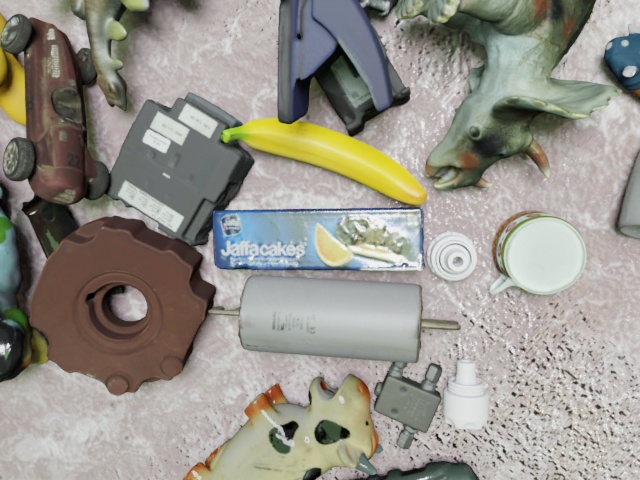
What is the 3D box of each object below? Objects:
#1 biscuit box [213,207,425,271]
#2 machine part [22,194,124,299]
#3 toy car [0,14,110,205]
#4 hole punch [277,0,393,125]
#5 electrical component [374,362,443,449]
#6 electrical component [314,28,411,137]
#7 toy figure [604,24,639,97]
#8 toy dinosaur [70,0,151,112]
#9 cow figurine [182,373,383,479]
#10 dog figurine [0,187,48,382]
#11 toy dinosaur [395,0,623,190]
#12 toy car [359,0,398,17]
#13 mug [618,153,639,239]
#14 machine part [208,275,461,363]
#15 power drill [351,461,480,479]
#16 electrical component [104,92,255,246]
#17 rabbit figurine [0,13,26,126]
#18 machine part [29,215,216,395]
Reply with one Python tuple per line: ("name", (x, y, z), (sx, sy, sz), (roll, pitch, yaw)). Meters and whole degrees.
("biscuit box", (-0.001, -0.002, 0.526), (0.203, 0.063, 0.059), (-1, 93, 8))
("machine part", (-0.272, 0.010, 0.577), (0.084, 0.039, 0.138), (-26, 91, 13))
("toy car", (-0.250, -0.129, 0.513), (0.053, 0.089, 0.202), (-23, 67, 31))
("hole punch", (0.014, -0.155, 0.435), (0.092, 0.142, 0.115), (2, 109, 9))
("electrical component", (0.086, 0.162, 0.545), (0.063, 0.021, 0.094), (21, 97, 6))
("electrical component", (0.028, -0.168, 0.518), (0.075, 0.048, 0.119), (-34, 88, 8))
("toy figure", (0.326, -0.143, 0.474), (0.155, 0.064, 0.057), (17, 134, 11))
("toy dinosaur", (-0.161, -0.355, 0.480), (0.199, 0.105, 0.470), (10, 102, 22))
("cow figurine", (-0.025, 0.209, 0.533), (0.127, 0.085, 0.195), (45, 96, 9))
("dog figurine", (-0.361, 0.046, 0.558), (0.108, 0.192, 0.219), (-21, 120, -31))
("toy dinosaur", (0.182, -0.242, 0.462), (0.192, 0.131, 0.404), (17, 86, -18))
("toy car", (0.025, -0.290, 0.492), (0.103, 0.109, 0.161), (8, 107, 30))
("mug", (0.329, -0.052, 0.469), (0.110, 0.080, 0.107), (9, 86, 12))
("machine part", (0.011, 0.075, 0.521), (0.243, 0.079, 0.079), (4, 94, 7))
("power drill", (0.074, 0.332, 0.515), (0.232, 0.086, 0.207), (-26, 65, 3))
("electrical component", (-0.136, -0.076, 0.543), (0.115, 0.058, 0.134), (33, 97, 3))
("rabbit figurine", (-0.371, -0.169, 0.541), (0.163, 0.121, 0.173), (18, 75, 17))
("machine part", (-0.198, 0.066, 0.542), (0.179, 0.056, 0.179), (-1, 102, -2))
